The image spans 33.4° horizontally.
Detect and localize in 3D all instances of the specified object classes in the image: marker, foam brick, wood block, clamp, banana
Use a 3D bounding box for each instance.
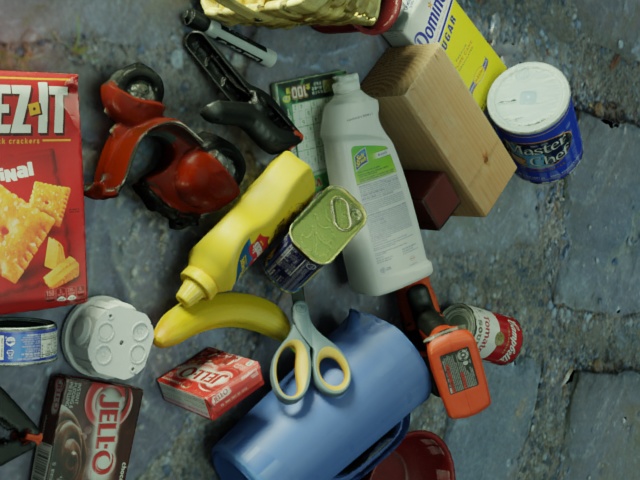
[{"bbox_3d":[-0.095,-0.214,1.126,0.120,0.020,0.020,22,80,-40],"label":"marker"},{"bbox_3d":[0.119,-0.048,1.293,0.051,0.078,0.053,-52,126,-26],"label":"foam brick"},{"bbox_3d":[0.142,-0.130,1.295,0.206,0.090,0.090,51,62,-32],"label":"wood block"},{"bbox_3d":[-0.076,-0.132,1.108,0.171,0.039,0.120,37,35,-37],"label":"clamp"},{"bbox_3d":[-0.099,0.085,1.129,0.197,0.070,0.037,7,129,-41],"label":"banana"},{"bbox_3d":[-0.343,0.169,0.936,0.209,0.036,0.164,30,66,-41],"label":"clamp"}]

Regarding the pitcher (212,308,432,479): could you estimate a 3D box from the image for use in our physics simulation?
[{"bbox_3d":[0.004,0.207,1.192,0.242,0.145,0.149,-38,79,-27],"label":"pitcher"}]

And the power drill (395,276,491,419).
[{"bbox_3d":[0.144,0.138,1.272,0.057,0.188,0.184,-22,110,-4],"label":"power drill"}]

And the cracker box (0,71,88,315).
[{"bbox_3d":[-0.291,-0.040,0.935,0.163,0.072,0.214,-6,96,-43],"label":"cracker box"}]

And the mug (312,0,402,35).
[{"bbox_3d":[0.035,-0.284,1.190,0.093,0.082,0.117,23,79,-40],"label":"mug"}]

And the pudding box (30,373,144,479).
[{"bbox_3d":[-0.228,0.192,1.042,0.089,0.039,0.113,16,84,-41],"label":"pudding box"}]

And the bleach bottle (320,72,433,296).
[{"bbox_3d":[0.059,-0.068,1.227,0.102,0.068,0.251,-21,106,-33],"label":"bleach bottle"}]

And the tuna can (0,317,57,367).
[{"bbox_3d":[-0.279,0.090,0.956,0.085,0.086,0.034,0,93,-41],"label":"tuna can"}]

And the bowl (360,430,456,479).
[{"bbox_3d":[0.095,0.310,1.325,0.161,0.055,0.162,-6,99,-40],"label":"bowl"}]

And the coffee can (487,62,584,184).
[{"bbox_3d":[0.279,-0.148,1.374,0.102,0.103,0.140,-65,152,-15],"label":"coffee can"}]

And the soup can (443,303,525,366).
[{"bbox_3d":[0.210,0.124,1.397,0.102,0.069,0.068,17,83,-40],"label":"soup can"}]

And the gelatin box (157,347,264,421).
[{"bbox_3d":[-0.113,0.146,1.103,0.073,0.089,0.030,-31,116,-34],"label":"gelatin box"}]

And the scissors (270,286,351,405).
[{"bbox_3d":[-0.004,0.088,1.163,0.096,0.016,0.201,15,59,-7],"label":"scissors"}]

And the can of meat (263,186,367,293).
[{"bbox_3d":[-0.008,0.001,1.151,0.057,0.084,0.102,43,52,-1],"label":"can of meat"}]

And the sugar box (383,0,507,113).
[{"bbox_3d":[0.157,-0.236,1.326,0.176,0.048,0.093,44,67,-37],"label":"sugar box"}]

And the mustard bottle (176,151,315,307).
[{"bbox_3d":[-0.083,-0.003,1.116,0.058,0.096,0.191,37,65,8],"label":"mustard bottle"}]
